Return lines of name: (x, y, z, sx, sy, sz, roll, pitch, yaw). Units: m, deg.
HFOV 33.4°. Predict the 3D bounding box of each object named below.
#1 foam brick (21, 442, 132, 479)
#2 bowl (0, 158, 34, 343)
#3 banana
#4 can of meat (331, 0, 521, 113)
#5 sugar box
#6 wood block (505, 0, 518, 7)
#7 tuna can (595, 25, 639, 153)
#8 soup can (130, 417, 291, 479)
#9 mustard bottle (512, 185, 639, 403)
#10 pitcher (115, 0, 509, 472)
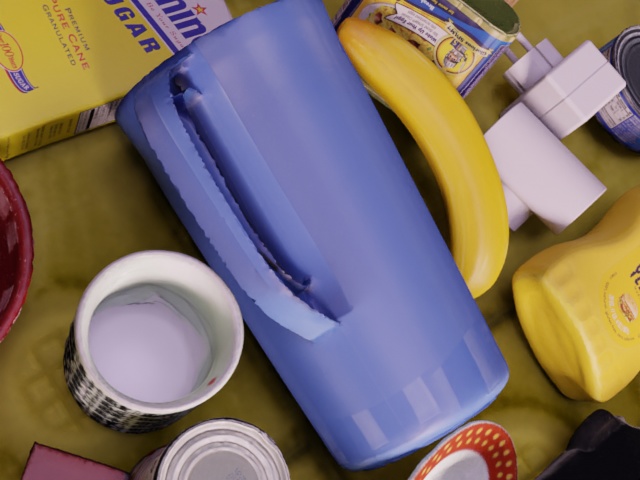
foam brick: (-0.133, 0.149, 0.535, 0.051, 0.053, 0.078, 20, 66, -11)
bowl: (-0.231, 0.011, 0.547, 0.162, 0.055, 0.162, 6, 71, -16)
banana: (0.071, -0.046, 0.639, 0.069, 0.037, 0.198, -23, 101, -22)
can of meat: (0.061, -0.130, 0.663, 0.102, 0.084, 0.057, 36, 36, -6)
sugar box: (-0.139, -0.114, 0.624, 0.176, 0.048, 0.093, -26, 81, -23)
wood block: (0.111, -0.260, 0.730, 0.090, 0.090, 0.206, 19, 67, -12)
tuna can: (0.224, -0.103, 0.736, 0.086, 0.034, 0.086, 13, 62, -26)
soup can: (-0.059, 0.130, 0.538, 0.068, 0.102, 0.068, 6, 70, -17)
mustard bottle: (0.214, 0.016, 0.687, 0.191, 0.058, 0.096, -32, 101, -26)
pitcher: (-0.004, 0.001, 0.581, 0.149, 0.145, 0.243, -28, 86, -24)
